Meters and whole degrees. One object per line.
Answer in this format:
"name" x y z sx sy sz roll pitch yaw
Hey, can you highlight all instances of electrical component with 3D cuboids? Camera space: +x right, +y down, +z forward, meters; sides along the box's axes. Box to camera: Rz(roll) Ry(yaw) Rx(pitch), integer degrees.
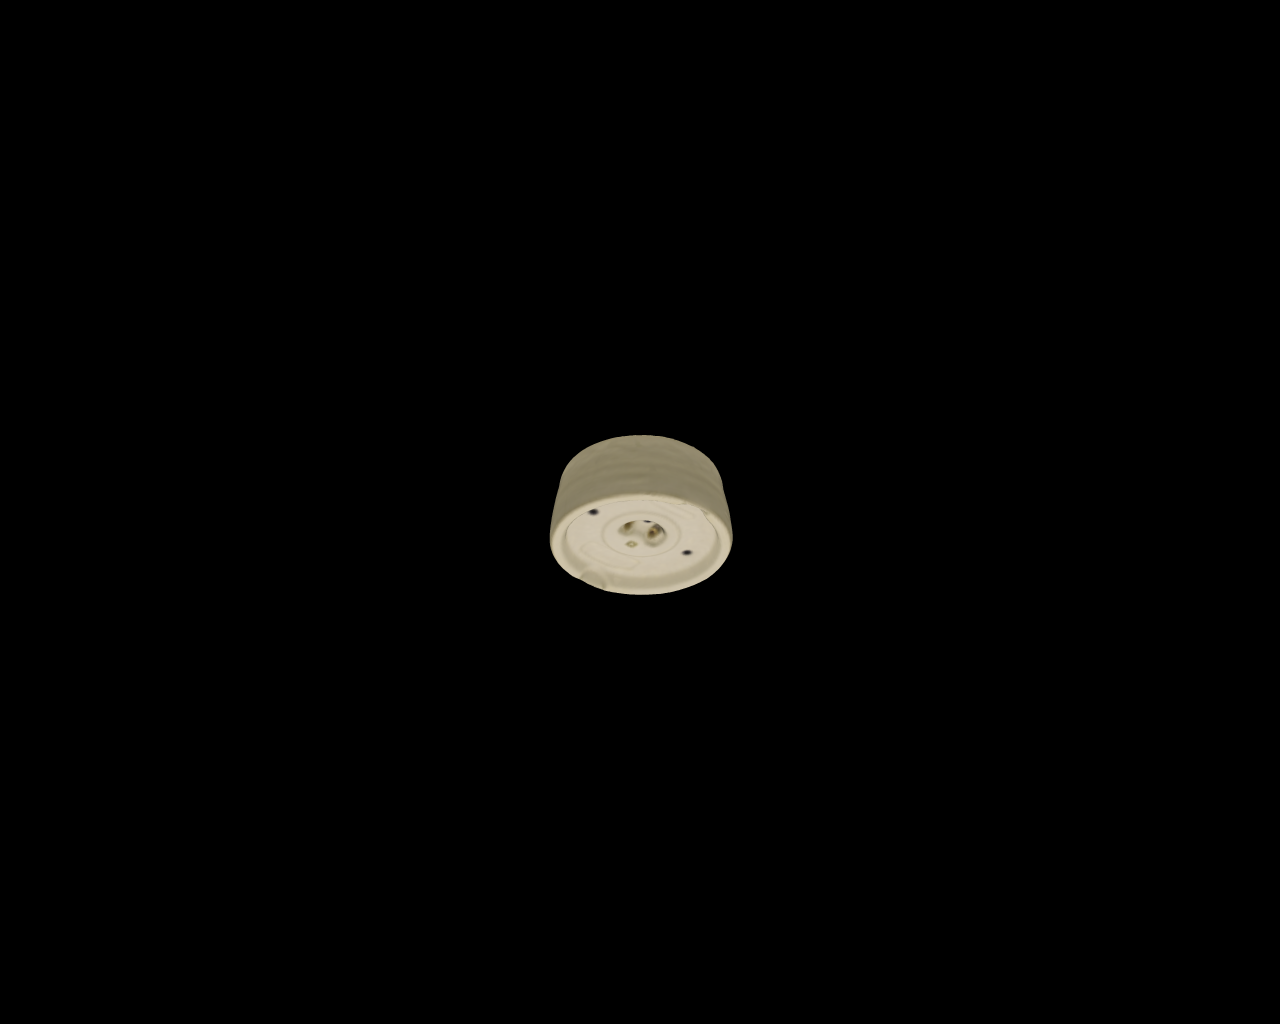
"electrical component" 0.001 -0.003 0.650 0.108 0.060 0.108 0 -36 0
